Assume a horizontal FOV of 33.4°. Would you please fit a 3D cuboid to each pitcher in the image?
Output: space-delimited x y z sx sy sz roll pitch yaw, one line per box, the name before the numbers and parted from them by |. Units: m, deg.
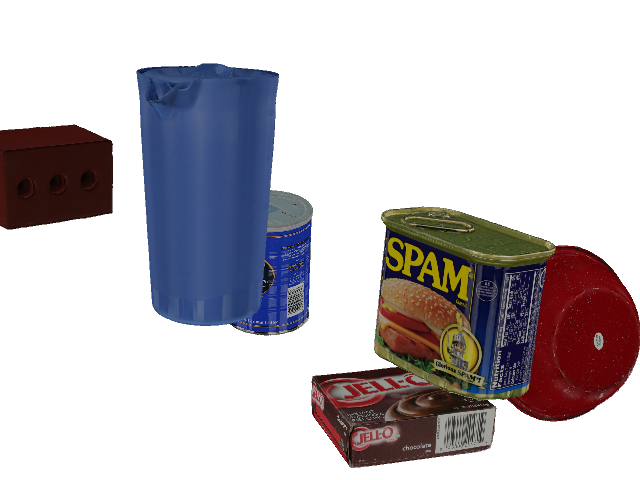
pitcher | -0.103 -0.049 1.035 0.149 0.243 0.145 -2 15 -16

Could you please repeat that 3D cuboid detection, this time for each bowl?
bowl | 0.229 0.086 0.950 0.161 0.162 0.055 0 2 -23

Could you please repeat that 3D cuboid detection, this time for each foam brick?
foam brick | -0.184 -0.043 0.704 0.078 0.053 0.051 -12 26 -38

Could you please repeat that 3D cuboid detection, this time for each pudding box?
pudding box | 0.059 0.125 0.784 0.113 0.039 0.090 -2 17 -18

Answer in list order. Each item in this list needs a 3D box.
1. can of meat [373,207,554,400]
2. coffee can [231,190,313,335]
can of meat | 0.076 0.034 0.599 0.057 0.084 0.102 -7 19 -36
coffee can | -0.062 0.025 1.248 0.103 0.140 0.103 1 26 -1
